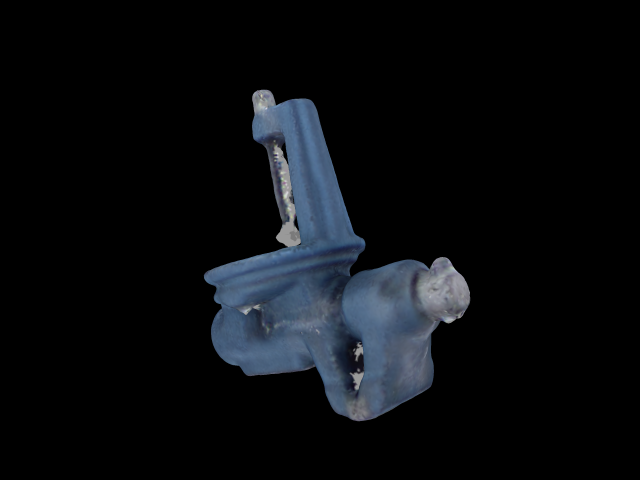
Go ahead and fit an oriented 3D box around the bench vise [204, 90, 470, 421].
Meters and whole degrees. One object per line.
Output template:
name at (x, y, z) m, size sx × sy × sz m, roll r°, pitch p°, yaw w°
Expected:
bench vise at (0.009, 0.000, 0.411) m, size 0.206 × 0.220 × 0.122 m, roll 2°, pitch 7°, yaw 22°
